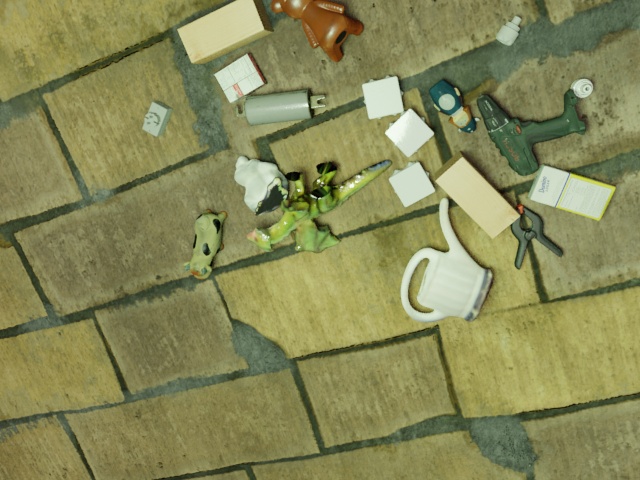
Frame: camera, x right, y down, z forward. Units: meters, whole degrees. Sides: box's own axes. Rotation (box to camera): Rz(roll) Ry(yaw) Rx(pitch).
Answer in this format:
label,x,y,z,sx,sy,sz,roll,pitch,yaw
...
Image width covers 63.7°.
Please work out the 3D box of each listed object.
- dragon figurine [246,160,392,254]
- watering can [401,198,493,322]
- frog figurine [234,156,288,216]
label,x,y,z,sx,sy,sz,roll,pitch,yaw
dragon figurine,0.004,-0.069,1.371,0.411,0.125,0.237,-14,135,-12
watering can,0.348,0.077,1.355,0.224,0.105,0.343,19,108,3
frog figurine,-0.166,-0.153,1.398,0.162,0.123,0.135,43,124,33
